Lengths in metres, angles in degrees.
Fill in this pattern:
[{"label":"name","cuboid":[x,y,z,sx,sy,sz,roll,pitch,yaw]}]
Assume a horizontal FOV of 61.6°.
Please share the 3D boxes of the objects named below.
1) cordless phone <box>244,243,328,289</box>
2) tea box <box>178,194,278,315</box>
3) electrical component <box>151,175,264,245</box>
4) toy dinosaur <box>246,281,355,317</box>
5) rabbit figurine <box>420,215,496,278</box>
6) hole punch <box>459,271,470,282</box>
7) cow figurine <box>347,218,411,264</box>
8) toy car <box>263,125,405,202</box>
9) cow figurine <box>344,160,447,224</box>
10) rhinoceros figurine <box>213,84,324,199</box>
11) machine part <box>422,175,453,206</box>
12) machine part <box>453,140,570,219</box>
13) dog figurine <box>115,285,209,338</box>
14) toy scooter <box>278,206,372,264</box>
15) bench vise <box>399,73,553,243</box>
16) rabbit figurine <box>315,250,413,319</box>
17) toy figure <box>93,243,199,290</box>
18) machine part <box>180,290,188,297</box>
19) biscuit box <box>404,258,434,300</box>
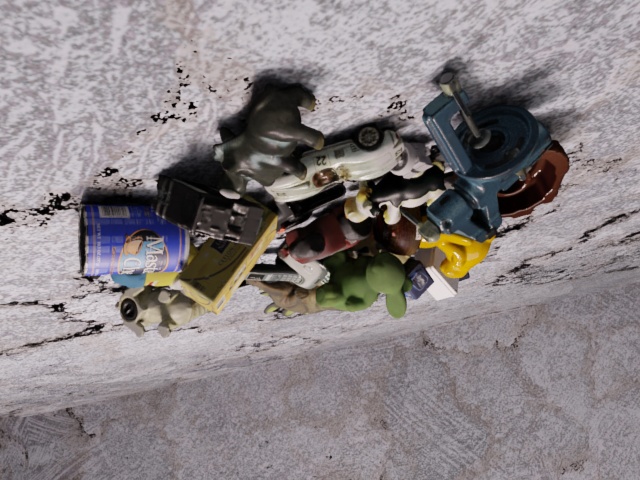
[{"label":"cordless phone","cuboid":[-0.082,0.045,1.079,0.184,0.089,0.146,0,159,-20]},{"label":"tea box","cuboid":[-0.140,0.023,0.843,0.068,0.169,0.098,32,158,4]},{"label":"electrical component","cuboid":[-0.146,-0.039,0.738,0.134,0.058,0.115,11,-168,-47]},{"label":"toy dinosaur","cuboid":[-0.020,0.140,1.370,0.199,0.105,0.471,-18,153,41]},{"label":"rabbit figurine","cuboid":[0.259,-0.003,1.099,0.173,0.122,0.162,16,160,-17]},{"label":"hole punch","cuboid":[0.310,0.059,1.348,0.142,0.092,0.115,-15,158,20]},{"label":"cow figurine","cuboid":[0.111,0.010,1.077,0.127,0.085,0.194,-17,155,40]},{"label":"toy car","cuboid":[0.018,-0.102,0.740,0.202,0.056,0.073,-14,161,9]},{"label":"cow figurine","cuboid":[0.118,-0.076,0.860,0.167,0.068,0.098,-16,156,3]},{"label":"rhinoceros figurine","cuboid":[-0.070,-0.107,0.645,0.112,0.073,0.190,-3,159,-28]},{"label":"machine part","cuboid":[0.235,-0.093,0.933,0.139,0.039,0.084,-15,153,15]},{"label":"machine part","cuboid":[0.296,-0.101,0.848,0.179,0.056,0.179,-4,143,-3]},{"label":"dog figurine","cuboid":[-0.331,0.138,1.195,0.173,0.121,0.190,17,-169,21]},{"label":"toy scooter","cuboid":[-0.002,-0.003,0.953,0.184,0.075,0.135,-26,-177,-39]},{"label":"bench vise","cuboid":[0.189,-0.108,0.696,0.224,0.129,0.240,-35,134,10]},{"label":"rabbit figurine","cuboid":[0.095,0.081,0.970,0.159,0.121,0.170,33,150,-19]},{"label":"toy figure","cuboid":[-0.296,0.040,0.931,0.180,0.089,0.082,8,-170,-24]},{"label":"machine part","cuboid":[-0.203,0.052,1.025,0.079,0.079,0.243,7,153,-44]},{"label":"biscuit box","cuboid":[0.165,0.077,1.194,0.063,0.059,0.203,-43,-162,-14]}]
